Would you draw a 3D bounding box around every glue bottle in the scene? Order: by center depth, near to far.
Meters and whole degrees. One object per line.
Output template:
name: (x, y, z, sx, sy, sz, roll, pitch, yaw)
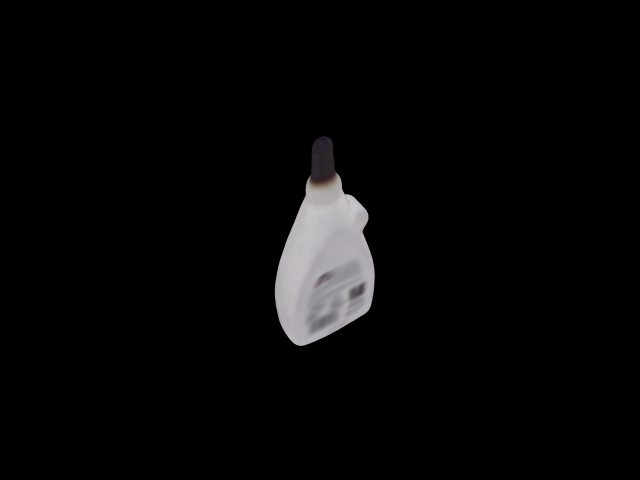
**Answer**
glue bottle: (0.004, 0.001, 0.400, 0.078, 0.173, 0.037, -24, 50, -21)
